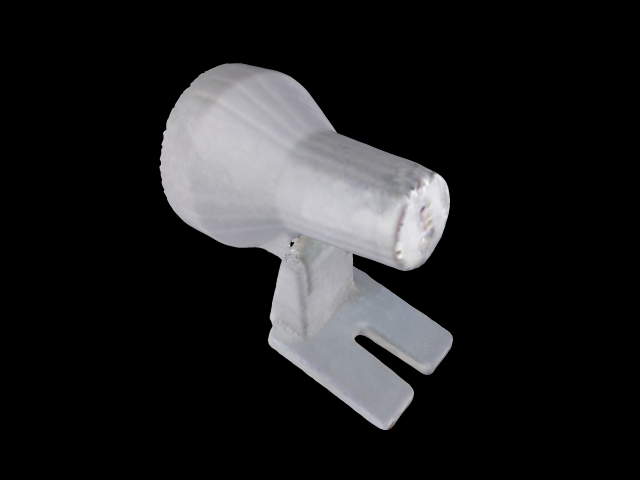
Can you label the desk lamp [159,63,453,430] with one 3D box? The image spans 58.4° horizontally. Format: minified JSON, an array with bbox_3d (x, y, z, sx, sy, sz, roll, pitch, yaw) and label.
[{"bbox_3d":[0.004,0.001,0.400,0.202,0.214,0.118,33,61,21],"label":"desk lamp"}]
